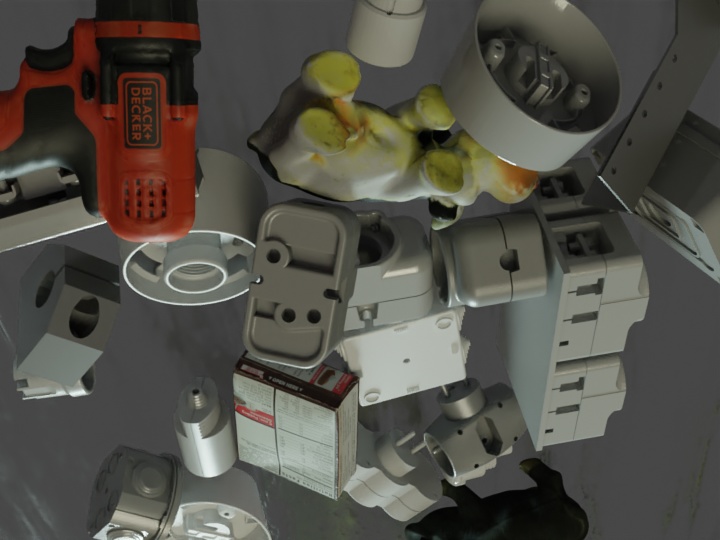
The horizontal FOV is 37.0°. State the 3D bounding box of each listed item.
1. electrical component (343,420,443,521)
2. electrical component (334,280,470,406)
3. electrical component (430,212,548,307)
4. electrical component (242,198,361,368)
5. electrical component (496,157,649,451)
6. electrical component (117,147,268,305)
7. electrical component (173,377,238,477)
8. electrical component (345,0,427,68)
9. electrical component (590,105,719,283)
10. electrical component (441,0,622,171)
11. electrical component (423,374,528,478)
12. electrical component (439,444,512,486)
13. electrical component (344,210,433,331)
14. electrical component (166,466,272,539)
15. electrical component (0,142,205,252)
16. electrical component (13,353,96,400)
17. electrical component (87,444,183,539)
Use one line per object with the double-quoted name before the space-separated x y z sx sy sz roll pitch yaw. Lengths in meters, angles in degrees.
"electrical component" 0.024 0.157 0.894 0.074 0.052 0.138 -38 132 23
"electrical component" 0.029 0.050 0.791 0.100 0.048 0.099 -15 137 -1
"electrical component" 0.081 -0.007 0.712 0.059 0.095 0.053 -10 94 -6
"electrical component" -0.034 0.006 0.659 0.054 0.059 0.095 11 99 9
"electrical component" 0.145 0.026 0.755 0.060 0.105 0.186 -9 136 -6
"electrical component" -0.106 -0.023 0.685 0.099 0.064 0.099 -6 149 -4
"electrical component" -0.120 0.117 0.822 0.043 0.043 0.081 -9 136 -6
"electrical component" 0.017 -0.148 0.590 0.040 0.040 0.078 1 135 -16
"electrical component" 0.211 -0.053 0.683 0.057 0.113 0.078 -41 134 0
"electrical component" 0.098 -0.108 0.615 0.099 0.099 0.064 13 136 -26
"electrical component" 0.087 0.114 0.868 0.077 0.043 0.079 -31 107 -16
"electrical component" 0.099 0.155 0.920 0.062 0.048 0.048 -12 137 -13
"electrical component" 0.000 0.000 0.727 0.095 0.053 0.059 -9 136 -6
"electrical component" -0.126 0.211 0.901 0.099 0.064 0.099 -8 136 -7
"electrical component" -0.158 -0.060 0.611 0.121 0.078 0.063 -16 107 1
"electrical component" -0.214 0.071 0.753 0.046 0.040 0.040 -9 137 3
"electrical component" -0.176 0.179 0.844 0.051 0.080 0.080 22 126 -27
